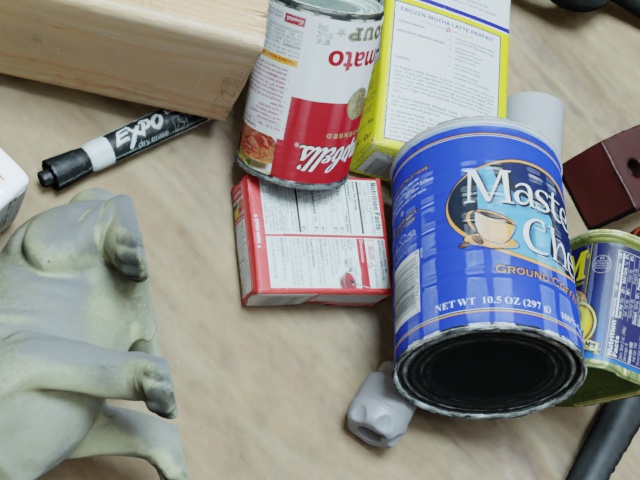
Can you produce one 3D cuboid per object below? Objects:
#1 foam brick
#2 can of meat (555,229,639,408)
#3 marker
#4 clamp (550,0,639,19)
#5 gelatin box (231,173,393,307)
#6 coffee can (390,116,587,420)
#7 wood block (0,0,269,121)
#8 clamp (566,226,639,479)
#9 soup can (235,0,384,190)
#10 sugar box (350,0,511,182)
[{"bbox_3d":[0.213,-0.047,0.726,0.078,0.051,0.053,-23,83,-29],"label":"foam brick"},{"bbox_3d":[0.157,0.051,0.640,0.057,0.102,0.084,21,67,-18],"label":"can of meat"},{"bbox_3d":[-0.105,-0.058,0.606,0.120,0.020,0.020,-30,86,-29],"label":"marker"},{"bbox_3d":[0.199,-0.212,0.776,0.171,0.039,0.120,1,64,-38],"label":"clamp"},{"bbox_3d":[-0.004,0.001,0.625,0.089,0.030,0.073,1,70,-24],"label":"gelatin box"},{"bbox_3d":[0.091,0.016,0.603,0.102,0.103,0.140,16,52,-19],"label":"coffee can"},{"bbox_3d":[-0.136,-0.142,0.569,0.206,0.090,0.091,11,66,-15],"label":"wood block"},{"bbox_3d":[0.234,0.088,0.695,0.164,0.036,0.210,15,64,-16],"label":"clamp"},{"bbox_3d":[-0.006,-0.088,0.603,0.068,0.102,0.068,11,24,-5],"label":"soup can"},{"bbox_3d":[0.074,-0.118,0.693,0.093,0.048,0.176,15,63,-19],"label":"sugar box"}]
